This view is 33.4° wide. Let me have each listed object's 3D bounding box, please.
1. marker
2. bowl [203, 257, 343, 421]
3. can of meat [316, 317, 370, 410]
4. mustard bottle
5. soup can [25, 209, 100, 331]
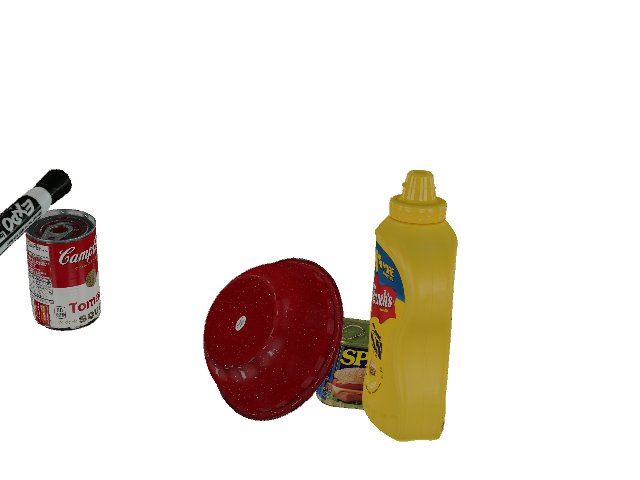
[{"bbox_3d":[-0.188,-0.012,0.654,0.020,0.020,0.121,0,30,21],"label":"marker"},{"bbox_3d":[-0.058,0.084,0.997,0.162,0.162,0.055,0,-21,42],"label":"bowl"},{"bbox_3d":[0.049,0.138,1.174,0.102,0.084,0.057,8,23,-11],"label":"can of meat"},{"bbox_3d":[0.067,0.043,0.784,0.058,0.192,0.096,0,17,-10],"label":"mustard bottle"},{"bbox_3d":[-0.253,0.029,1.050,0.068,0.102,0.068,2,28,-1],"label":"soup can"}]
